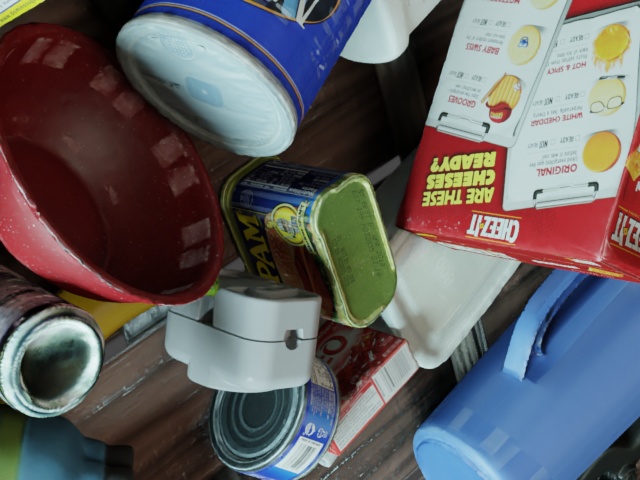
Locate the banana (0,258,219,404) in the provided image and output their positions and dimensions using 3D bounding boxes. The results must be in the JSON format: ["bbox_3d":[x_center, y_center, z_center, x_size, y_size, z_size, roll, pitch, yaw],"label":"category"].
[{"bbox_3d":[-0.141,0.077,0.578,0.197,0.070,0.037,-52,167,-10],"label":"banana"}]

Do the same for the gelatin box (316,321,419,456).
[{"bbox_3d":[0.010,0.095,0.712,0.089,0.073,0.030,-43,124,-26],"label":"gelatin box"}]

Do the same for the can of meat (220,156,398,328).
[{"bbox_3d":[-0.004,0.001,0.669,0.057,0.084,0.102,-39,124,-32],"label":"can of meat"}]

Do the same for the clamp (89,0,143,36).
[{"bbox_3d":[-0.119,-0.173,0.557,0.171,0.039,0.120,28,73,-49],"label":"clamp"}]

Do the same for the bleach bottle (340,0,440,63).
[{"bbox_3d":[0.088,-0.230,0.718,0.250,0.068,0.102,-47,131,-29],"label":"bleach bottle"}]

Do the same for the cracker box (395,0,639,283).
[{"bbox_3d":[0.151,-0.091,0.653,0.072,0.164,0.214,20,85,-39],"label":"cracker box"}]

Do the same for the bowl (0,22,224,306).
[{"bbox_3d":[-0.121,-0.028,0.543,0.162,0.055,0.162,44,28,-31],"label":"bowl"}]

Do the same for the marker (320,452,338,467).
[{"bbox_3d":[0.035,0.112,0.776,0.121,0.020,0.020,-49,128,-23],"label":"marker"}]

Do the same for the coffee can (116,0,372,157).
[{"bbox_3d":[-0.029,-0.130,0.568,0.102,0.103,0.140,48,60,-38],"label":"coffee can"}]

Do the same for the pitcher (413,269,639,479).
[{"bbox_3d":[0.186,0.108,0.843,0.242,0.145,0.149,-39,89,-26],"label":"pitcher"}]

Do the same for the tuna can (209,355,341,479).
[{"bbox_3d":[-0.030,0.107,0.669,0.033,0.086,0.086,29,80,-42],"label":"tuna can"}]

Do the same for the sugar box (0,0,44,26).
[{"bbox_3d":[-0.174,-0.173,0.446,0.176,0.094,0.048,50,43,-27],"label":"sugar box"}]

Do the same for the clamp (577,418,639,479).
[{"bbox_3d":[0.286,0.232,1.022,0.209,0.036,0.164,-23,117,-34],"label":"clamp"}]
